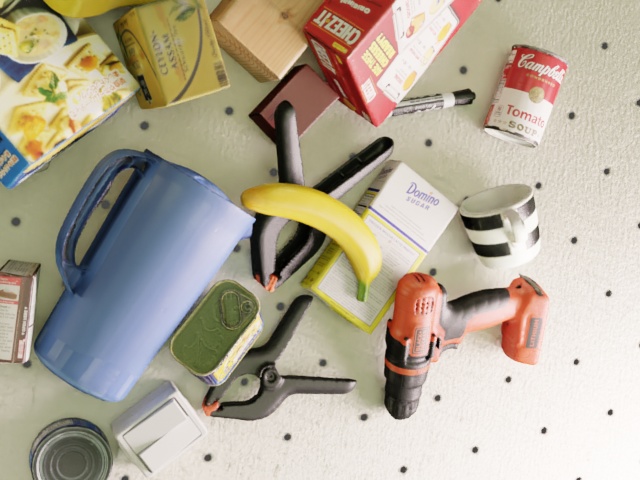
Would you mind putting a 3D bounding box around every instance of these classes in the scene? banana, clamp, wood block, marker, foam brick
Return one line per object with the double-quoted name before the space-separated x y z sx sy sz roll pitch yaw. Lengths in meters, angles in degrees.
"banana" 0.005 -0.012 1.115 0.197 0.037 0.069 40 73 -28
"clamp" -0.010 -0.041 1.154 0.164 0.036 0.210 6 113 -38
"wood block" -0.021 -0.274 1.118 0.090 0.090 0.206 41 83 -17
"marker" 0.120 -0.155 1.209 0.121 0.020 0.020 -11 99 -16
"clamp" -0.055 0.137 1.177 0.171 0.039 0.120 -19 86 -12
"foam brick" -0.029 -0.144 1.149 0.078 0.051 0.053 -46 105 -8

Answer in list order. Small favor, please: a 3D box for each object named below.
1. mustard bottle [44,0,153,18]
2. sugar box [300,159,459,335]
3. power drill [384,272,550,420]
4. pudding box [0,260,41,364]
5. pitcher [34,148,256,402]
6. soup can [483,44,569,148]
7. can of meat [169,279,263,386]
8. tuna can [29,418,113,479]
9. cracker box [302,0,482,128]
"mustard bottle" -0.192 -0.271 1.053 0.096 0.058 0.191 46 41 19
"sugar box" 0.067 0.007 1.196 0.093 0.048 0.176 38 82 -19
"power drill" 0.162 0.116 1.215 0.187 0.057 0.184 -7 120 -22
"pudding box" -0.302 0.070 1.057 0.039 0.113 0.090 6 93 -13
"pitcher" -0.190 0.033 1.079 0.149 0.145 0.243 33 89 5
"soup can" 0.234 -0.163 1.217 0.068 0.069 0.102 20 90 -18
"can of meat" -0.105 0.100 1.123 0.057 0.084 0.102 35 77 13
"tuna can" -0.262 0.233 1.127 0.086 0.034 0.086 -2 96 -17
"cracker box" 0.086 -0.247 1.116 0.072 0.164 0.213 37 83 23
